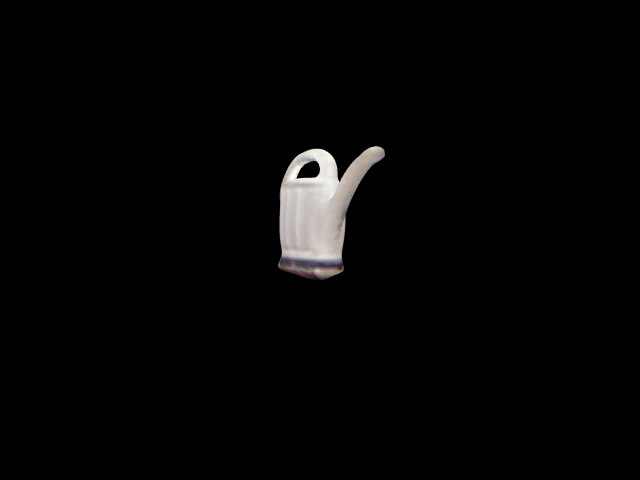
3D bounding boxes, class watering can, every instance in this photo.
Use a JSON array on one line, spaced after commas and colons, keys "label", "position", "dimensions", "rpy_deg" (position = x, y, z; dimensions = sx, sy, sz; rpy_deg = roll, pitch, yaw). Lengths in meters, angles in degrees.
[{"label": "watering can", "position": [0.003, -0.043, 0.850], "dimensions": [0.104, 0.224, 0.347], "rpy_deg": [0, 2, -25]}]
